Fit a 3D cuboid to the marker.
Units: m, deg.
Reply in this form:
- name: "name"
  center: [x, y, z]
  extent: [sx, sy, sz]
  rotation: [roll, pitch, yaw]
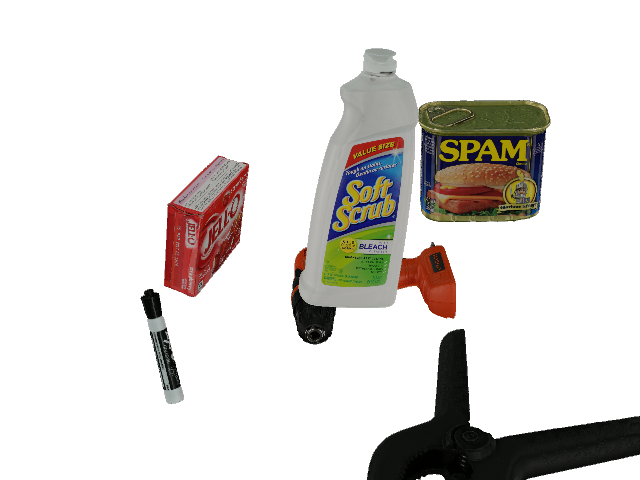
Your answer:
- name: "marker"
  center: [-0.161, 0.108, 1.087]
  extent: [0.020, 0.121, 0.020]
  rotation: [-11, 13, 2]

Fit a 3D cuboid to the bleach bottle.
- name: "bleach bottle"
  center: [0.038, -0.059, 1.031]
  extent: [0.102, 0.251, 0.068]
  rotation: [3, 23, -5]

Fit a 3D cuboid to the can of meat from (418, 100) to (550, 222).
- name: "can of meat"
  center: [0.129, -0.063, 0.857]
  extent: [0.102, 0.084, 0.057]
  rotation: [0, 30, 4]

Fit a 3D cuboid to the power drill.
- name: "power drill"
  center: [0.059, 0.058, 1.233]
  extent: [0.187, 0.057, 0.184]
  rotation: [-2, 28, 0]

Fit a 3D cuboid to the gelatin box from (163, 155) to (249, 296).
- name: "gelatin box"
  center: [-0.085, -0.012, 0.802]
  extent: [0.030, 0.073, 0.089]
  rotation: [17, 33, 12]

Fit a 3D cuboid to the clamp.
- name: "clamp"
  center: [0.091, 0.133, 0.693]
  extent: [0.209, 0.036, 0.165]
  rotation: [-26, 39, -33]
